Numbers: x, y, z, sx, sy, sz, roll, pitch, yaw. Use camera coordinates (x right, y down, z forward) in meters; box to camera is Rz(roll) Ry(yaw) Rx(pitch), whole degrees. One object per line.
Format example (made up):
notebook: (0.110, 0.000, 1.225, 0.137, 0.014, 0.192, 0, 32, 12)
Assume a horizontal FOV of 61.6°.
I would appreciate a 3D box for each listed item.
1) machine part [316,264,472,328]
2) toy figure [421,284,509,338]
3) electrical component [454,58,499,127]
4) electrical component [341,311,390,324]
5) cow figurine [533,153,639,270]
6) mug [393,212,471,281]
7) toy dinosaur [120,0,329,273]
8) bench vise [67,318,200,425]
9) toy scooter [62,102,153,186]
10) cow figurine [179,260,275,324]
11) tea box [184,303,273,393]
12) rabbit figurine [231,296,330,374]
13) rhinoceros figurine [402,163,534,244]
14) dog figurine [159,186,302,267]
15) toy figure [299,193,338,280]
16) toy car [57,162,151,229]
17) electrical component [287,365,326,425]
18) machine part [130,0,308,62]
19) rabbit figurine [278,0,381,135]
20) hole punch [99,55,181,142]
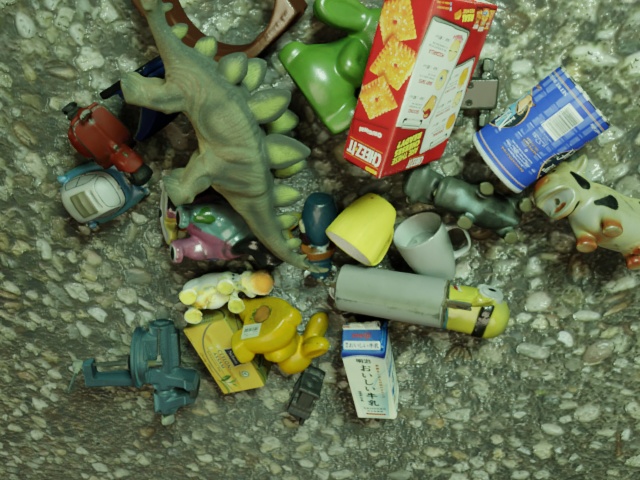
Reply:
machine part: (0.113, 0.086, 0.839, 0.243, 0.079, 0.079, 7, 121, 19)
toy figure: (0.219, 0.113, 0.891, 0.180, 0.082, 0.089, 1, 115, 10)
electrical component: (0.213, -0.203, 0.744, 0.063, 0.021, 0.093, 3, 120, 11)
electrical component: (0.090, 0.117, 0.946, 0.102, 0.045, 0.078, -14, 144, 23)
cow figurine: (0.385, -0.045, 0.748, 0.195, 0.127, 0.085, 17, 141, -16)
mug: (0.184, 0.015, 0.849, 0.110, 0.081, 0.107, -22, 124, 15)
toy dinosaur: (-0.116, -0.115, 0.723, 0.199, 0.105, 0.470, -19, 125, 1)
bench vise: (-0.367, 0.267, 1.078, 0.241, 0.129, 0.223, -2, 113, -6)
toy scooter: (-0.336, -0.160, 0.809, 0.184, 0.075, 0.135, 33, 164, 34)
cow figurine: (-0.164, 0.085, 0.965, 0.167, 0.098, 0.068, -15, 111, 0)
tea box: (-0.175, 0.209, 1.043, 0.098, 0.068, 0.169, -18, 113, 22)
rabbit figurine: (-0.060, 0.180, 0.992, 0.162, 0.122, 0.173, -18, 129, 11)
rhinoceros figurine: (0.213, -0.059, 0.782, 0.190, 0.112, 0.073, 18, 106, -12)
dog figurine: (-0.141, -0.027, 0.886, 0.219, 0.192, 0.108, 2, 124, -29)
toy figure: (0.000, -0.002, 0.888, 0.064, 0.058, 0.154, 9, 124, 10)
toy car: (-0.374, -0.075, 0.905, 0.162, 0.103, 0.109, -14, 116, 22)
electrical component: (-0.033, 0.314, 1.069, 0.048, 0.075, 0.119, 24, 124, -3)
machine part: (-0.131, -0.337, 0.708, 0.201, 0.087, 0.201, -36, 107, 26)
rabbit figurine: (0.040, -0.251, 0.718, 0.170, 0.121, 0.159, -35, 109, 5)
hole punch: (-0.234, -0.215, 0.779, 0.116, 0.142, 0.092, -19, 113, 37)
